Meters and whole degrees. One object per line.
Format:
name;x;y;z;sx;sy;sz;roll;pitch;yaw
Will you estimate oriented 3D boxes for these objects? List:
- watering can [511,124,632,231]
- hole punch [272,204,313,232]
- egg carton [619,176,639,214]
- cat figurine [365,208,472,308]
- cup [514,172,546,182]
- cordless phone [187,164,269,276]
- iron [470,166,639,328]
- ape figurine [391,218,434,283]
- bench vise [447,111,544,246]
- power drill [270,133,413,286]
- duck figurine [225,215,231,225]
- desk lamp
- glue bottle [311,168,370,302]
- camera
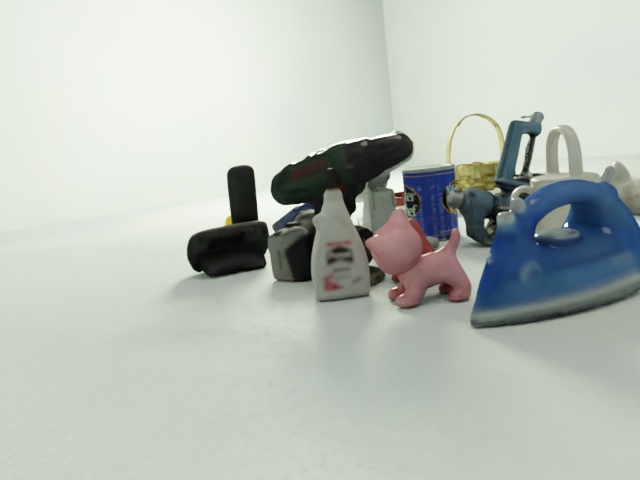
watering can;0.386;-0.082;0.888;0.173;0.194;0.100;-10;10;-20
hole punch;-0.044;-0.038;1.231;0.100;0.091;0.109;3;13;44
egg carton;0.613;-0.092;1.179;0.107;0.069;0.150;-4;10;12
cat figurine;0.116;0.018;0.703;0.128;0.118;0.067;-8;10;-7
cup;0.457;-0.093;1.212;0.092;0.095;0.117;-13;12;-35
cordless phone;-0.168;-0.037;1.018;0.148;0.185;0.093;-12;11;-29
iron;0.261;0.000;0.643;0.259;0.141;0.118;-12;11;-30
ape figurine;0.126;0.016;0.792;0.076;0.092;0.078;-1;11;30
bench vise;0.328;-0.104;0.984;0.208;0.220;0.121;-10;10;-20
power drill;0.036;-0.040;0.829;0.228;0.208;0.076;-1;11;31
duck figurine;-0.167;-0.009;1.156;0.078;0.086;0.104;-10;10;-21
desk lamp;0.114;-0.089;1.055;0.118;0.213;0.202;-12;11;-31
glue bottle;0.022;-0.008;0.755;0.078;0.173;0.037;-8;10;-8
camera;0.008;0.003;0.918;0.136;0.101;0.144;1;12;38
